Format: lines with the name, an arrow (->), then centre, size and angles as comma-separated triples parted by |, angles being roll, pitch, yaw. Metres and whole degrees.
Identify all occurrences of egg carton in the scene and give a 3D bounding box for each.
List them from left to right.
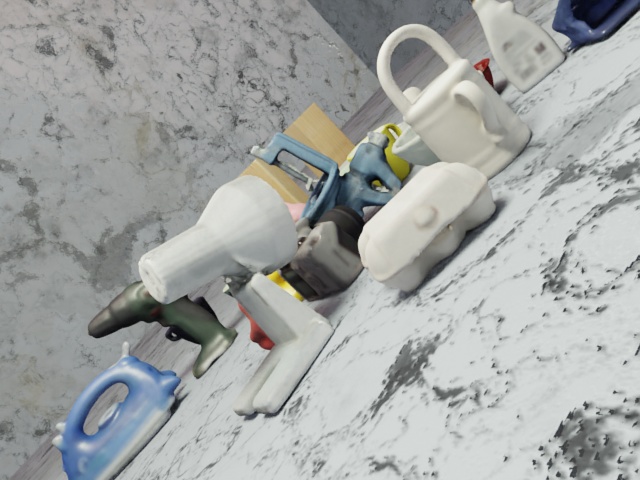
egg carton -> 0.106, -0.016, 0.592 | 0.150, 0.069, 0.107 | -45, 10, 2

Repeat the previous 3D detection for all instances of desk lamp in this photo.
desk lamp -> -0.086, 0.055, 0.662 | 0.117, 0.213, 0.203 | -31, 17, 53

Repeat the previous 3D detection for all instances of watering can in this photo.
watering can -> 0.142, -0.162, 0.676 | 0.101, 0.194, 0.172 | -50, 11, -24

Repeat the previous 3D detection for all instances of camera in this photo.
camera -> 0.008, 0.003, 0.824 | 0.137, 0.101, 0.143 | -50, 11, -27

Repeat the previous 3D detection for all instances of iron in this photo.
iron -> -0.361, 0.306, 0.973 | 0.259, 0.141, 0.118 | -48, 11, -18

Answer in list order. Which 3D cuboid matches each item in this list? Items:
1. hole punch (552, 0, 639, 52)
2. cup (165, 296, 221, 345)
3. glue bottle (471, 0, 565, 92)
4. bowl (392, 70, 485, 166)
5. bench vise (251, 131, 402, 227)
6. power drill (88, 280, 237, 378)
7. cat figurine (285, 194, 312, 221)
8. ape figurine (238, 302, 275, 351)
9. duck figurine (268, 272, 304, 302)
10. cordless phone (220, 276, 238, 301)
hole punch -> 0.354, -0.318, 0.747 | 0.108, 0.091, 0.101 | -44, 10, 4
cup -> -0.243, 0.182, 1.135 | 0.117, 0.095, 0.091 | -42, 11, 18
glue bottle -> 0.259, -0.294, 0.801 | 0.078, 0.173, 0.037 | -40, 11, 27
bowl -> 0.189, -0.162, 0.833 | 0.167, 0.075, 0.167 | -43, 10, 10
bench vise -> 0.009, -0.111, 0.935 | 0.208, 0.220, 0.121 | -48, 11, -18
power drill -> -0.268, 0.148, 1.044 | 0.230, 0.208, 0.075 | -47, 10, -10
cat figurine -> -0.019, -0.039, 1.057 | 0.067, 0.118, 0.128 | -36, 13, 39
ape figurine -> -0.070, 0.101, 0.766 | 0.078, 0.092, 0.076 | -45, 10, 1
duck figurine -> -0.063, 0.063, 0.912 | 0.105, 0.086, 0.077 | -51, 12, -31
cordless phone -> -0.131, 0.027, 1.045 | 0.147, 0.185, 0.094 | -44, 10, 3
